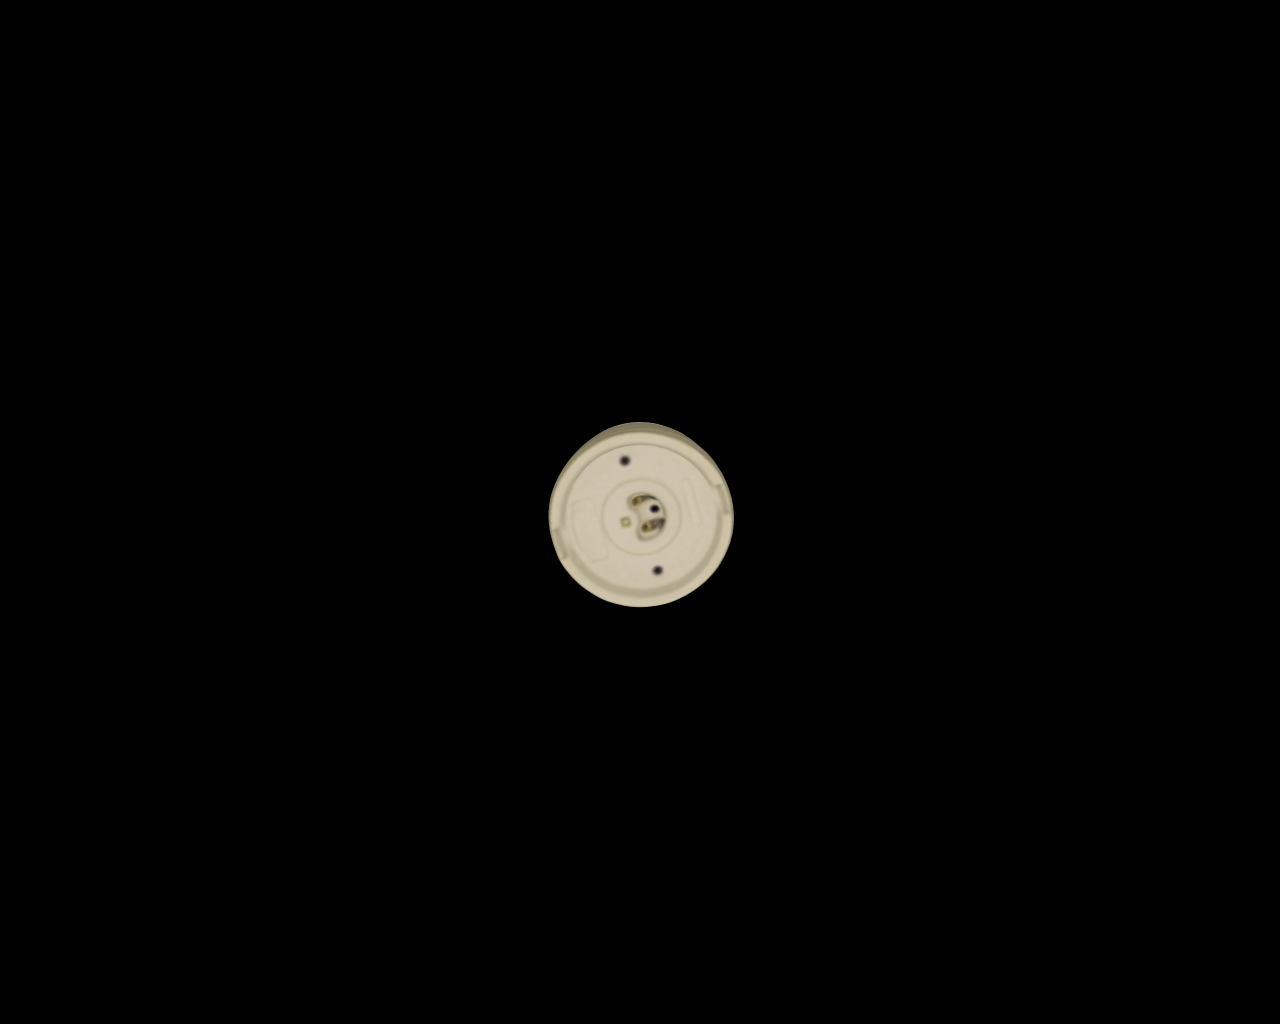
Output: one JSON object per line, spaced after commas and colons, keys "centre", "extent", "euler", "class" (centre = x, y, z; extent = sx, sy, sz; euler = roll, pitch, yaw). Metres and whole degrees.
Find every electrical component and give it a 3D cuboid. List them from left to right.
{"centre": [0.001, -0.003, 0.650], "extent": [0.108, 0.108, 0.060], "euler": [0, 16, 0], "class": "electrical component"}
